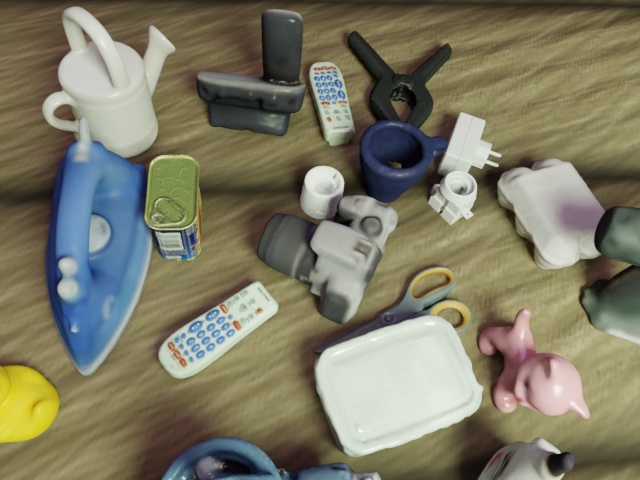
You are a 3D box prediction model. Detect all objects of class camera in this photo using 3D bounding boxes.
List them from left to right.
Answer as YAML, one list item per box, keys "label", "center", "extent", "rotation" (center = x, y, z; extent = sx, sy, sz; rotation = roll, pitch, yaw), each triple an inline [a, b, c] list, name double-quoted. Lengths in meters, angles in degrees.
- label: "camera"
  center: [0.006, 0.002, 0.671]
  extent: [0.136, 0.101, 0.143]
  rotation: [23, 60, 7]

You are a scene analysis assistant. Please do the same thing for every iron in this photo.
- label: "iron"
  center: [-0.251, 0.001, 0.617]
  extent: [0.119, 0.141, 0.258]
  rotation: [-2, 61, -8]

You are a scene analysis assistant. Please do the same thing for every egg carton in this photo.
- label: "egg carton"
  center: [0.303, -0.036, 0.747]
  extent: [0.107, 0.069, 0.150]
  rotation: [-17, 64, -16]

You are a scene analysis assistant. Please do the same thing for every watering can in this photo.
- label: "watering can"
  center: [-0.259, -0.202, 0.702]
  extent: [0.101, 0.194, 0.173]
  rotation: [23, 60, 7]

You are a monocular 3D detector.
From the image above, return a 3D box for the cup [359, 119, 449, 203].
- label: "cup"
  center: [0.102, -0.096, 0.742]
  extent: [0.118, 0.095, 0.091]
  rotation: [-13, 63, -13]

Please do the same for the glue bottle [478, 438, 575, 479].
- label: "glue bottle"
  center: [0.192, 0.217, 0.529]
  extent: [0.037, 0.173, 0.078]
  rotation: [33, 62, 13]

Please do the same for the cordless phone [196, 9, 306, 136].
- label: "cordless phone"
  center: [-0.088, -0.231, 0.744]
  extent: [0.147, 0.185, 0.094]
  rotation: [3, 60, -5]

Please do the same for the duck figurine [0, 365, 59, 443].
- label: "duck figurine"
  center: [-0.313, 0.151, 0.556]
  extent: [0.104, 0.086, 0.077]
  rotation: [17, 60, 3]

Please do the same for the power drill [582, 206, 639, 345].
- label: "power drill"
  center: [0.400, 0.044, 0.632]
  extent: [0.229, 0.208, 0.076]
  rotation: [19, 60, 4]

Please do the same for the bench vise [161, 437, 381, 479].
- label: "bench vise"
  center: [-0.052, 0.208, 0.478]
  extent: [0.208, 0.220, 0.121]
  rotation: [-22, 65, -18]

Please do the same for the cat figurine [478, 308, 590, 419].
- label: "cat figurine"
  center: [0.230, 0.136, 0.612]
  extent: [0.067, 0.118, 0.127]
  rotation: [-5, 61, -10]
